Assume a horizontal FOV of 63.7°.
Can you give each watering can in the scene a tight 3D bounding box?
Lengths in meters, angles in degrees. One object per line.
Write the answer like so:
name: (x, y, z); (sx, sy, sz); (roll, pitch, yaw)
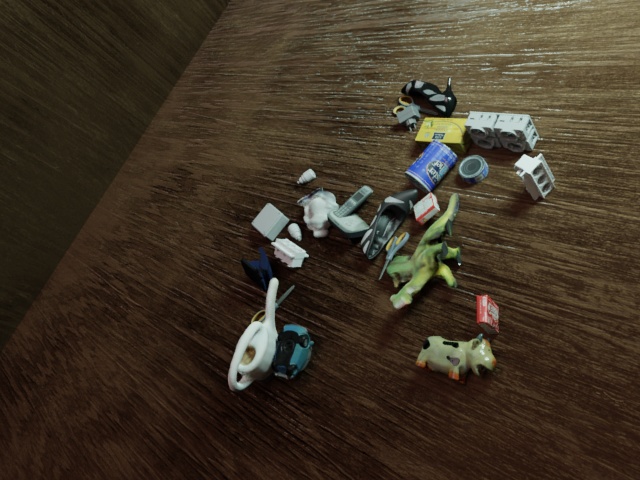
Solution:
watering can: (-0.175, 0.306, 1.597); (0.104, 0.220, 0.353); (16, 70, 24)

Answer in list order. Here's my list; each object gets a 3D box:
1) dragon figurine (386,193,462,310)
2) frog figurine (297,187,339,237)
dragon figurine: (0.287, 0.040, 1.504); (0.240, 0.120, 0.420); (-18, 35, 36)
frog figurine: (0.006, -0.092, 1.826); (0.137, 0.123, 0.160); (-26, 84, 12)
